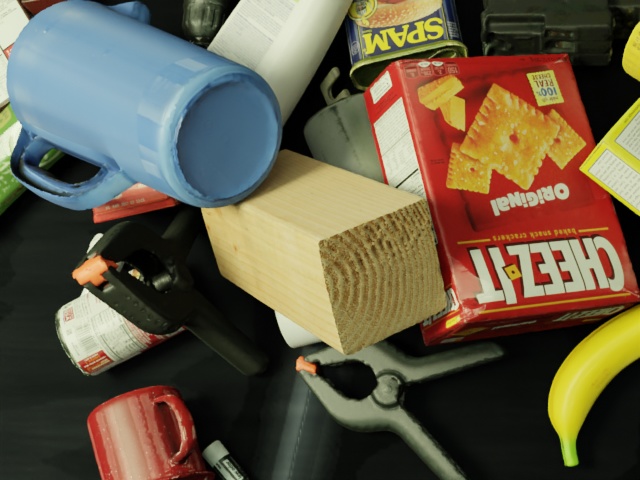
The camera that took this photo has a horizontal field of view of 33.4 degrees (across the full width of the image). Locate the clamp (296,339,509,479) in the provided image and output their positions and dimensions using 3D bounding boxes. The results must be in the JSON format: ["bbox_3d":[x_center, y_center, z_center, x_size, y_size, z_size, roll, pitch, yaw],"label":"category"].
[{"bbox_3d":[0.062,0.133,0.865,0.172,0.039,0.120,4,73,19],"label":"clamp"}]

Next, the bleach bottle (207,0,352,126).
[{"bbox_3d":[-0.019,-0.195,0.910,0.103,0.068,0.251,43,103,35],"label":"bleach bottle"}]

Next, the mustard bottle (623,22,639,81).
[{"bbox_3d":[0.329,-0.109,0.828,0.192,0.096,0.058,39,86,18],"label":"mustard bottle"}]

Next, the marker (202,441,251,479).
[{"bbox_3d":[-0.053,0.217,0.881,0.020,0.020,0.121,-44,72,0],"label":"marker"}]

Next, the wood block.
[{"bbox_3d":[-0.005,0.002,0.812,0.090,0.206,0.090,-23,114,-23],"label":"wood block"}]

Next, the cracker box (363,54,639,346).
[{"bbox_3d":[0.141,-0.037,0.830,0.164,0.072,0.214,-5,72,-24],"label":"cracker box"}]

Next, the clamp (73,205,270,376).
[{"bbox_3d":[-0.123,0.024,0.854,0.036,0.209,0.164,-31,65,19],"label":"clamp"}]

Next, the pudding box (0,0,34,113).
[{"bbox_3d":[-0.302,-0.175,1.019,0.090,0.039,0.113,-35,71,4],"label":"pudding box"}]

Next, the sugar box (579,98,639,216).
[{"bbox_3d":[0.296,-0.034,0.816,0.176,0.048,0.093,42,57,7],"label":"sugar box"}]

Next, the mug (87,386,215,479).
[{"bbox_3d":[-0.136,0.166,0.868,0.117,0.093,0.081,-45,59,45],"label":"mug"}]

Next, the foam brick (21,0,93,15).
[{"bbox_3d":[-0.250,-0.253,1.017,0.053,0.051,0.078,-8,76,11],"label":"foam brick"}]

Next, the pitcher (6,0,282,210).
[{"bbox_3d":[-0.146,-0.099,0.847,0.243,0.144,0.149,27,121,47],"label":"pitcher"}]

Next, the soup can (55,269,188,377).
[{"bbox_3d":[-0.166,0.066,0.916,0.102,0.068,0.068,-27,73,6],"label":"soup can"}]

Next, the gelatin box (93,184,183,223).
[{"bbox_3d":[-0.151,-0.042,0.925,0.073,0.089,0.030,-11,97,10],"label":"gelatin box"}]

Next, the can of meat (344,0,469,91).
[{"bbox_3d":[0.071,-0.186,0.927,0.102,0.057,0.084,-11,73,10],"label":"can of meat"}]

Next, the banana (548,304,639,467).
[{"bbox_3d":[0.248,0.089,0.836,0.198,0.037,0.069,-40,90,3],"label":"banana"}]

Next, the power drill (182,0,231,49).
[{"bbox_3d":[-0.163,-0.271,0.972,0.187,0.057,0.184,9,74,-9],"label":"power drill"}]
